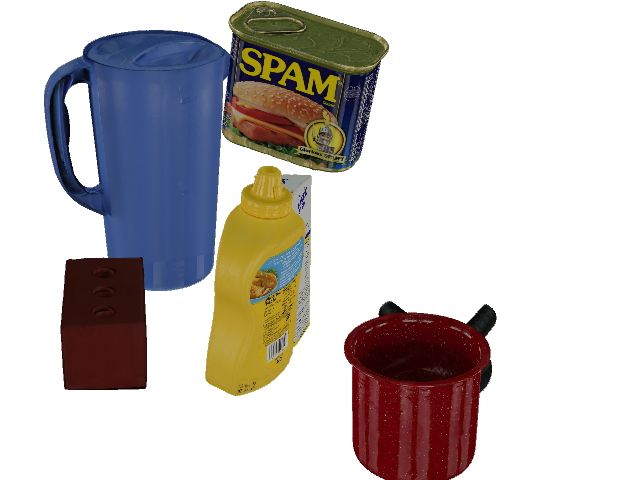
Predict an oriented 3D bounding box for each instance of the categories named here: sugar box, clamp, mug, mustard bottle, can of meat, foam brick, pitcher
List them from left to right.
[{"bbox_3d":[-0.140,0.053,0.691,0.053,0.051,0.078,-1,32,-11],"label":"foam brick"},{"bbox_3d":[-0.169,-0.076,1.045,0.149,0.243,0.144,11,27,16],"label":"pitcher"},{"bbox_3d":[-0.050,0.028,0.879,0.058,0.192,0.096,23,33,25],"label":"mustard bottle"},{"bbox_3d":[-0.039,0.022,1.166,0.048,0.176,0.093,2,14,12],"label":"sugar box"},{"bbox_3d":[-0.014,-0.100,0.708,0.102,0.084,0.057,20,37,12],"label":"can of meat"},{"bbox_3d":[0.067,0.099,0.703,0.093,0.081,0.117,12,27,27],"label":"mug"},{"bbox_3d":[0.132,0.106,1.042,0.120,0.039,0.171,-7,30,-8],"label":"clamp"}]
